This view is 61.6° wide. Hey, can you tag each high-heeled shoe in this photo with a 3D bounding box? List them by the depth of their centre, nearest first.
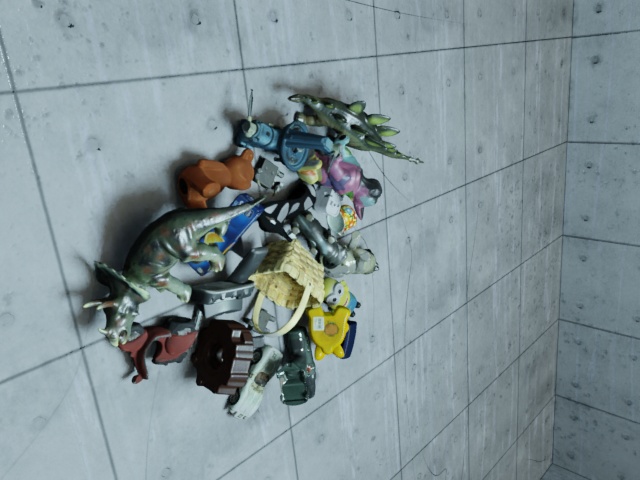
[{"bbox_3d":[-0.091,-0.105,1.342,0.145,0.086,0.249,48,40,-33],"label":"high-heeled shoe"}]

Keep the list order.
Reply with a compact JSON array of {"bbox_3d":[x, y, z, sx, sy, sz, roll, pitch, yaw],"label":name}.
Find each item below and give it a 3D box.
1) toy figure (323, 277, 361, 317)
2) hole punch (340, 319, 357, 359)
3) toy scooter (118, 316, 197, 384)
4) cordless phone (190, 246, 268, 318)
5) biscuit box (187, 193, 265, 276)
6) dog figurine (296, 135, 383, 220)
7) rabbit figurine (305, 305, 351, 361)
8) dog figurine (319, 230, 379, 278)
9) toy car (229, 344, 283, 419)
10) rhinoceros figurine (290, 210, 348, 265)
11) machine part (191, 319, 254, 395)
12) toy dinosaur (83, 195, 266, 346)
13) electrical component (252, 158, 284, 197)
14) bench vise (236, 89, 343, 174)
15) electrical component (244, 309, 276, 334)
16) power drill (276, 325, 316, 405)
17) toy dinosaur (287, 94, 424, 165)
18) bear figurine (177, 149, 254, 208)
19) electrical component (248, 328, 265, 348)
[{"bbox_3d":[0.049,0.170,1.565,0.180,0.089,0.082,41,56,-52],"label":"toy figure"},{"bbox_3d":[0.072,0.294,1.611,0.115,0.092,0.142,11,88,-51],"label":"hole punch"},{"bbox_3d":[-0.354,0.239,1.163,0.184,0.075,0.135,1,98,-43],"label":"toy scooter"},{"bbox_3d":[-0.200,0.085,1.214,0.146,0.089,0.184,-7,144,-47],"label":"cordless phone"},{"bbox_3d":[-0.212,-0.013,1.187,0.202,0.059,0.063,-48,178,11],"label":"biscuit box"},{"bbox_3d":[0.054,-0.150,1.403,0.219,0.192,0.108,59,33,-36],"label":"dog figurine"},{"bbox_3d":[0.026,0.251,1.501,0.122,0.173,0.162,-9,90,-6],"label":"rabbit figurine"},{"bbox_3d":[0.082,0.073,1.580,0.190,0.172,0.121,63,15,-65],"label":"dog figurine"},{"bbox_3d":[-0.167,0.369,1.398,0.073,0.056,0.201,45,66,-42],"label":"toy car"},{"bbox_3d":[-0.003,-0.004,1.440,0.073,0.112,0.190,-43,104,6],"label":"rhinoceros figurine"},{"bbox_3d":[-0.226,0.266,1.236,0.056,0.180,0.179,16,87,-44],"label":"machine part"},{"bbox_3d":[-0.300,0.018,1.063,0.405,0.131,0.192,-50,144,4],"label":"toy dinosaur"},{"bbox_3d":[-0.130,-0.156,1.328,0.102,0.045,0.078,39,73,-44],"label":"electrical component"},{"bbox_3d":[-0.066,-0.232,1.253,0.223,0.241,0.129,38,66,-61],"label":"bench vise"},{"bbox_3d":[-0.156,0.210,1.400,0.094,0.021,0.063,36,73,-43],"label":"electrical component"},{"bbox_3d":[-0.052,0.361,1.443,0.207,0.086,0.231,-44,127,-72],"label":"power drill"},{"bbox_3d":[0.100,-0.289,1.429,0.471,0.199,0.105,16,90,-45],"label":"toy dinosaur"},{"bbox_3d":[-0.212,-0.124,1.199,0.196,0.132,0.120,-16,140,-40],"label":"bear figurine"},{"bbox_3d":[-0.199,0.253,1.346,0.119,0.048,0.074,-5,102,-46],"label":"electrical component"}]
